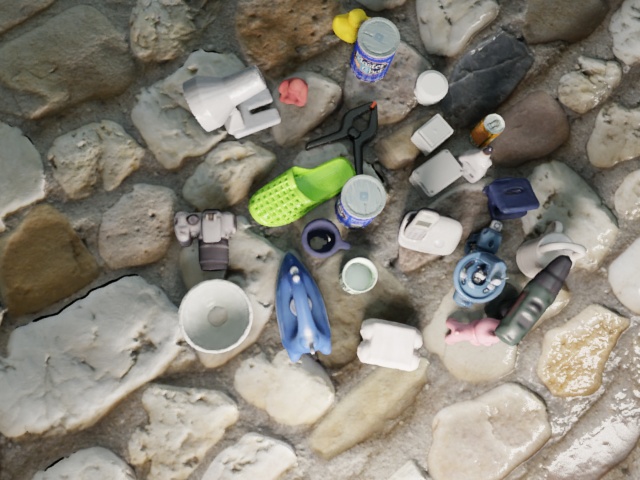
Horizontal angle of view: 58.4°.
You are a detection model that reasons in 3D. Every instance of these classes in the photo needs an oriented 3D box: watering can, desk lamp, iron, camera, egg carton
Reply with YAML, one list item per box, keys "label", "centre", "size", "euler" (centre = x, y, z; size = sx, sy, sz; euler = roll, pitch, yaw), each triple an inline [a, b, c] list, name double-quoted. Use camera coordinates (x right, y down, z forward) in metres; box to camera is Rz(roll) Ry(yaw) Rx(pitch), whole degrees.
- label: "watering can"
  centre: [0.549, 0.041, 1.344]
  size: [0.101, 0.194, 0.173]
  euler: [-9, 82, -6]
- label: "desk lamp"
  centre: [-0.200, -0.321, 1.320]
  size: [0.203, 0.213, 0.118]
  euler: [-22, 83, -8]
- label: "iron"
  centre: [-0.046, 0.142, 1.298]
  size: [0.118, 0.141, 0.258]
  euler: [-13, 82, -7]
- label: "camera"
  centre: [-0.263, 0.002, 1.320]
  size: [0.143, 0.100, 0.137]
  euler: [-2, 81, -6]
- label: "egg carton"
  centre: [0.164, 0.244, 1.338]
  size: [0.150, 0.069, 0.107]
  euler: [10, 80, -4]

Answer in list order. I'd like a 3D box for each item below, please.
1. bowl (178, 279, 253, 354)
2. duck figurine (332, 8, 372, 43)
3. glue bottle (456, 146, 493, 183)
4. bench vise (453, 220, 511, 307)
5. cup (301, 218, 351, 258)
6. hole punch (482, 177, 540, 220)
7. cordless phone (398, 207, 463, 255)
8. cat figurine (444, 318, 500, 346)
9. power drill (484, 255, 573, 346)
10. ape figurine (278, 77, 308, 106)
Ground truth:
- label: "bowl"
  centre: [-0.235, 0.174, 1.309]
  size: [0.167, 0.074, 0.167]
  euler: [1, 81, -5]
- label: "duck figurine"
  centre: [0.085, -0.553, 1.448]
  size: [0.104, 0.086, 0.077]
  euler: [12, 80, -3]
- label: "glue bottle"
  centre: [0.379, -0.192, 1.375]
  size: [0.037, 0.173, 0.078]
  euler: [-41, 86, -10]
- label: "bench vise"
  centre: [0.372, 0.047, 1.313]
  size: [0.121, 0.219, 0.207]
  euler: [4, 81, -4]
- label: "cup"
  centre: [0.012, 0.005, 1.349]
  size: [0.118, 0.095, 0.092]
  euler: [15, 80, -3]
- label: "hole punch"
  centre: [0.470, -0.107, 1.412]
  size: [0.109, 0.091, 0.101]
  euler: [-9, 82, -7]
- label: "cordless phone"
  centre: [0.267, -0.028, 1.332]
  size: [0.147, 0.185, 0.094]
  euler: [9, 80, -4]
- label: "cat figurine"
  centre: [0.367, 0.215, 1.338]
  size: [0.128, 0.117, 0.067]
  euler: [0, 81, -5]
- label: "power drill"
  centre: [0.464, 0.138, 1.313]
  size: [0.075, 0.208, 0.230]
  euler: [36, 80, 1]
- label: "ape figurine"
  centre: [-0.060, -0.370, 1.403]
  size: [0.076, 0.092, 0.078]
  euler: [-38, 86, -10]
